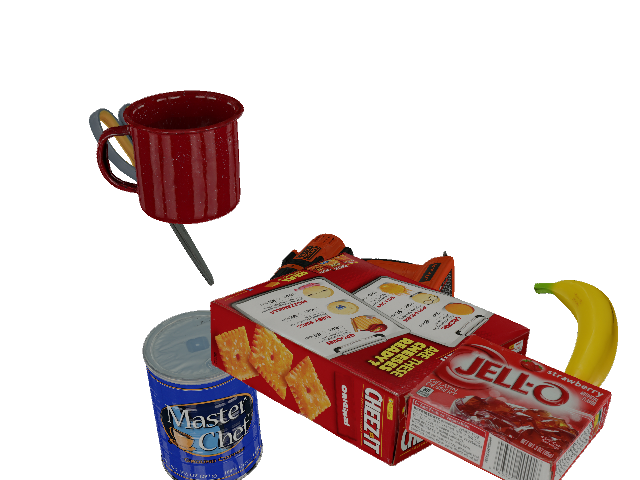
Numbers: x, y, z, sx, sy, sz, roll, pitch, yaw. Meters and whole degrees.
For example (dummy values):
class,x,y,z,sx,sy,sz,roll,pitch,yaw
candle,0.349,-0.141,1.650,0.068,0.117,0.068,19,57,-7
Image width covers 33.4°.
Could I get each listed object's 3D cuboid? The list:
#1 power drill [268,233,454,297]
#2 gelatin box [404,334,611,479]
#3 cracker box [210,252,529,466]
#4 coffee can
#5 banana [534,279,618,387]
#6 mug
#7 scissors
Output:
class,x,y,z,sx,sy,sz,roll,pitch,yaw
power drill,0.039,0.052,1.143,0.188,0.057,0.184,9,29,22
gelatin box,0.101,0.093,0.582,0.089,0.030,0.073,23,36,30
cracker box,0.037,0.090,0.886,0.163,0.072,0.214,-19,30,-41
coffee can,-0.111,0.153,1.030,0.103,0.140,0.103,-2,34,1
banana,0.253,0.089,1.028,0.070,0.037,0.197,-29,23,18
mug,-0.117,-0.064,0.841,0.117,0.081,0.093,-3,27,-3
scissors,-0.156,-0.055,1.059,0.016,0.201,0.096,-25,26,25
